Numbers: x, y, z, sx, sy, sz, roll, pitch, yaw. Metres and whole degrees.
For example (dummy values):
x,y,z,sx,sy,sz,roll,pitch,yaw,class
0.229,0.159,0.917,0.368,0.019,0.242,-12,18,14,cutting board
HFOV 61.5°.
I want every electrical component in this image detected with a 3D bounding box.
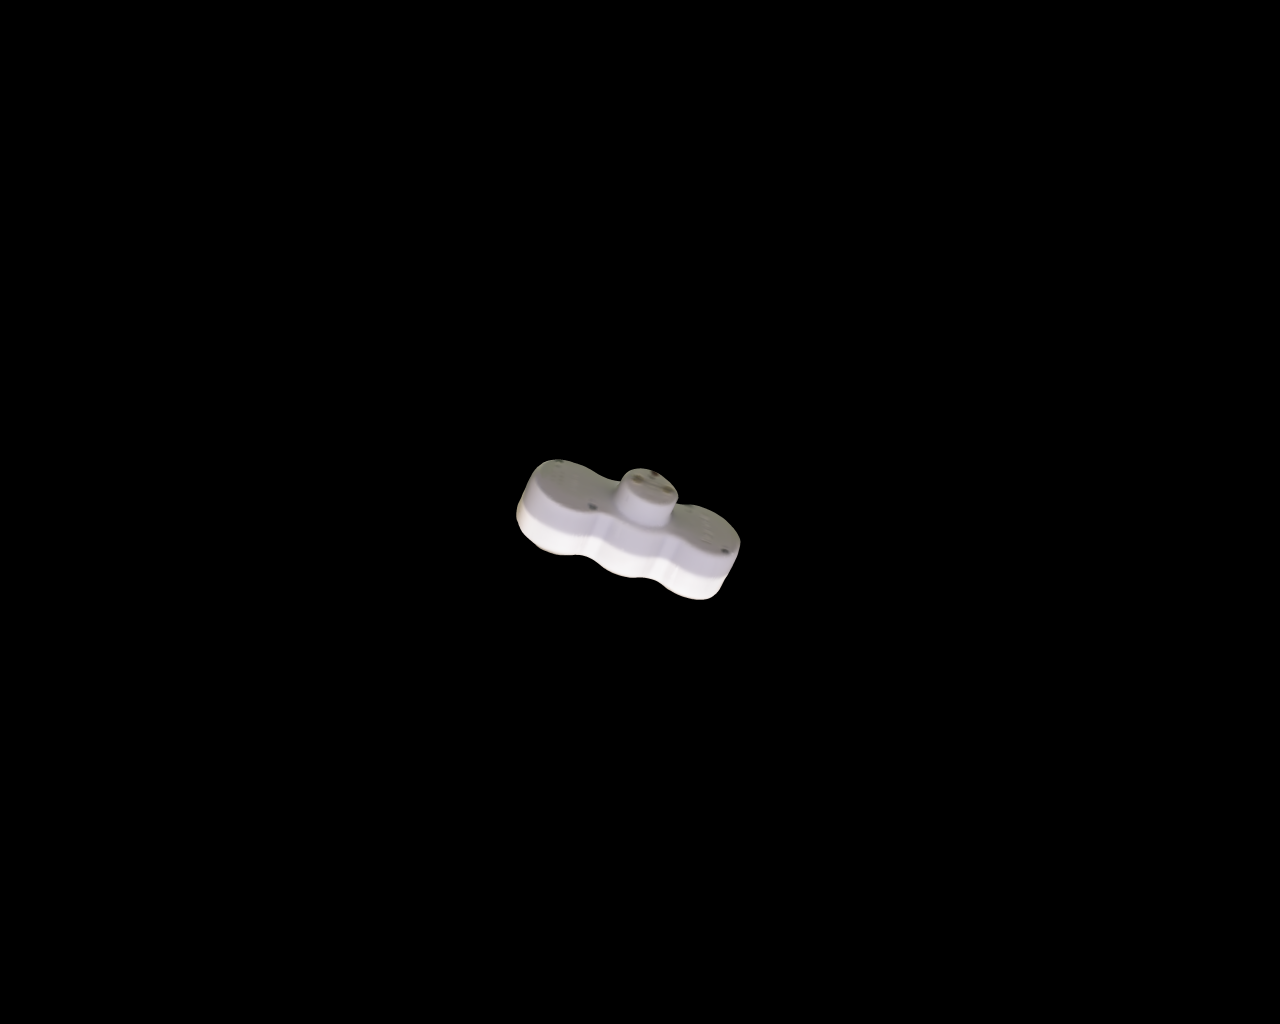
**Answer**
x,y,z,sx,sy,sz,roll,pitch,yaw,class
0.001,-0.003,0.650,0.138,0.073,0.052,20,31,-13,electrical component
